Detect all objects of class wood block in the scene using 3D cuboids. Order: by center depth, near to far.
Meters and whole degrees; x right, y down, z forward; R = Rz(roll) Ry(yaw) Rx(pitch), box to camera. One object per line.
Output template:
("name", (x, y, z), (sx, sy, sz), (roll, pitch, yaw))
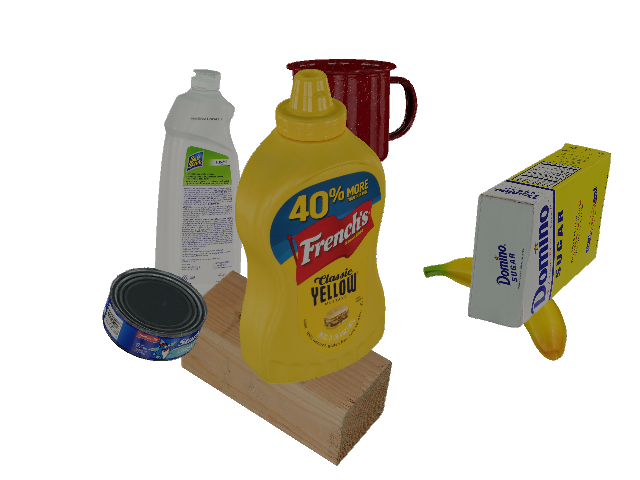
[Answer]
("wood block", (-0.038, 0.130, 1.118), (0.206, 0.090, 0.090), (29, 48, 23))

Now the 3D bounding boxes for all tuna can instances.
("tuna can", (-0.143, 0.064, 0.919), (0.086, 0.034, 0.086), (17, 33, -12))

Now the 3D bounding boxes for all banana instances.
("banana", (0.188, 0.060, 1.062), (0.069, 0.037, 0.198), (-33, 36, -18))

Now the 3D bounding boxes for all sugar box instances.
("sugar box", (0.165, -0.008, 0.789), (0.048, 0.093, 0.175), (12, 22, 26))

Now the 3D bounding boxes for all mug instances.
("mug", (0.029, -0.110, 0.913), (0.117, 0.081, 0.093), (-7, 17, -23))

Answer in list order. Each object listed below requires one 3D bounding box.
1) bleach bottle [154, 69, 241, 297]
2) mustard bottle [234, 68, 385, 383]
("bleach bottle", (-0.127, -0.061, 1.176), (0.102, 0.251, 0.068), (-4, 19, -32))
("mustard bottle", (-0.005, -0.010, 0.645), (0.096, 0.192, 0.058), (-17, 33, -27))
